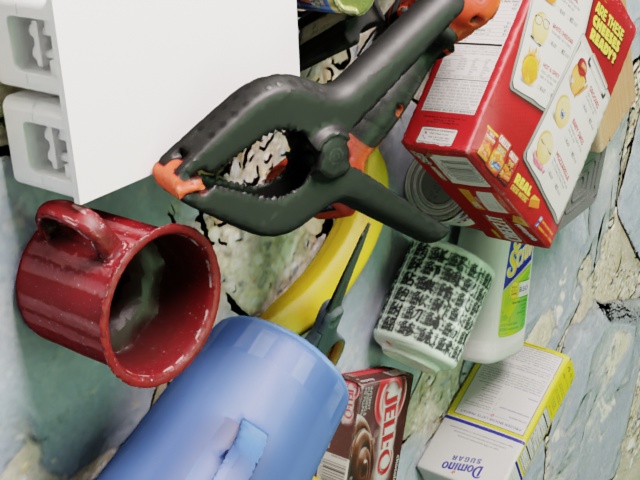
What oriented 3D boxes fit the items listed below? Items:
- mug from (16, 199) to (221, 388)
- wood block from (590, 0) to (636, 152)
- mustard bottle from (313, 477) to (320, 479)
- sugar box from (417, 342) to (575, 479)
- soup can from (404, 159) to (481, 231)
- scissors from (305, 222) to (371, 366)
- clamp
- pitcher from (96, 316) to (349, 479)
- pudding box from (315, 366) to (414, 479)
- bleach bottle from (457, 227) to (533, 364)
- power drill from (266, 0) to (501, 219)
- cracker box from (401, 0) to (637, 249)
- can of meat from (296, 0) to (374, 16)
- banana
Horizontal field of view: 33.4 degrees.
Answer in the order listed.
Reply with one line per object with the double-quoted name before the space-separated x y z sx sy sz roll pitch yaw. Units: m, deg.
"mug" -0.120 0.020 0.597 0.093 0.082 0.117 -57 142 -25
"wood block" 0.237 -0.195 1.021 0.090 0.090 0.206 -52 140 -29
"mustard bottle" -0.028 0.223 0.830 0.096 0.058 0.191 -49 140 -20
"sugar box" 0.182 0.184 1.087 0.176 0.093 0.048 -56 141 -25
"soup can" 0.127 -0.045 0.942 0.102 0.069 0.068 7 97 -55
"scissors" -0.007 0.069 0.772 0.096 0.016 0.202 -39 158 -25
"clamp" 0.004 -0.064 0.620 0.209 0.036 0.165 -8 114 -34
"pitcher" -0.077 0.166 0.669 0.242 0.149 0.145 -57 137 -30
"pudding box" 0.037 0.169 0.921 0.089 0.039 0.113 0 102 -56
"bleach bottle" 0.170 -0.014 1.022 0.102 0.068 0.251 -8 107 -56
"power drill" 0.038 -0.104 0.749 0.057 0.184 0.187 35 83 -8
"cracker box" 0.162 -0.125 0.847 0.164 0.072 0.213 39 70 -47
"can of meat" -0.006 -0.195 0.676 0.057 0.084 0.102 -10 111 -53
"banana" 0.008 0.007 0.823 0.069 0.037 0.197 38 68 -34
